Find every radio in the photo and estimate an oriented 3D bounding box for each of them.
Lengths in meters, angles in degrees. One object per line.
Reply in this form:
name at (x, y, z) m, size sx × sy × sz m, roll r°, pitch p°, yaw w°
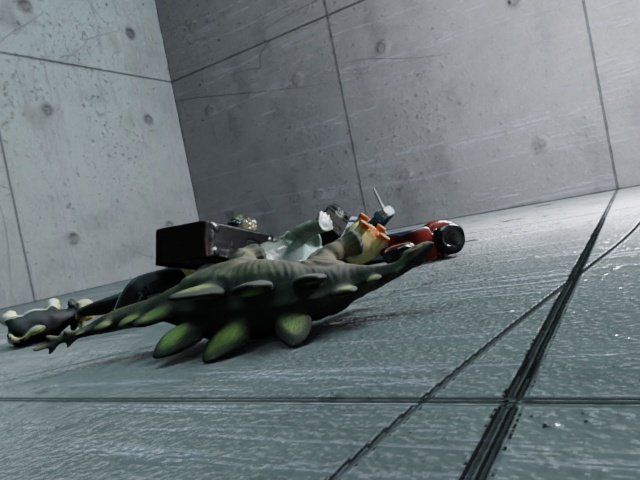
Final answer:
radio at (-0.196, 0.019, 1.053) m, size 0.131 × 0.073 × 0.229 m, roll -9°, pitch -10°, yaw 29°

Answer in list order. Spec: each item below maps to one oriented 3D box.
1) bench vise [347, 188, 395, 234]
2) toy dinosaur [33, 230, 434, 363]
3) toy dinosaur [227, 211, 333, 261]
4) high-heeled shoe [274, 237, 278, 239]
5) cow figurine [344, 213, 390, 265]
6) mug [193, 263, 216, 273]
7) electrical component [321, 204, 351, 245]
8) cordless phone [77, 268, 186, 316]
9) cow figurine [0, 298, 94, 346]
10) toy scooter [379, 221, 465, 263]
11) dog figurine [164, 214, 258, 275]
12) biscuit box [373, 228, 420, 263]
bench vise at (0.125, -0.024, 1.375) m, size 0.223 × 0.129 × 0.240 m, roll -22°, pitch -17°, yaw -35°
toy dinosaur at (-0.099, 0.068, 0.626) m, size 0.472 × 0.105 × 0.198 m, roll -15°, pitch 4°, yaw 16°
toy dinosaur at (-0.094, 0.055, 0.941) m, size 0.405 × 0.131 × 0.192 m, roll -19°, pitch -6°, yaw -44°
high-heeled shoe at (-0.189, -0.005, 1.414) m, size 0.145 × 0.086 × 0.249 m, roll -22°, pitch 27°, yaw -8°
cow figurine at (0.079, 0.011, 1.137) m, size 0.127 × 0.085 × 0.195 m, roll -53°, pitch 6°, yaw 9°
mug at (-0.192, 0.085, 1.024) m, size 0.110 × 0.080 × 0.107 m, roll -12°, pitch -5°, yaw -12°
electrical component at (-0.002, -0.003, 1.153) m, size 0.134 × 0.058 × 0.115 m, roll -47°, pitch 5°, yaw 27°
cordless phone at (-0.357, 0.117, 1.030) m, size 0.184 × 0.088 × 0.146 m, roll -15°, pitch 0°, yaw 25°
cow figurine at (-0.508, 0.152, 1.025) m, size 0.167 × 0.068 × 0.098 m, roll -16°, pitch 10°, yaw -36°
toy scooter at (0.193, 0.011, 1.088) m, size 0.184 × 0.075 × 0.135 m, roll -17°, pitch 3°, yaw -21°
dog figurine at (-0.249, 0.012, 1.239) m, size 0.172 × 0.121 × 0.190 m, roll 1°, pitch -53°, yaw -50°
biscuit box at (0.146, 0.019, 1.265) m, size 0.203 × 0.062 × 0.059 m, roll -11°, pitch 1°, yaw 2°
